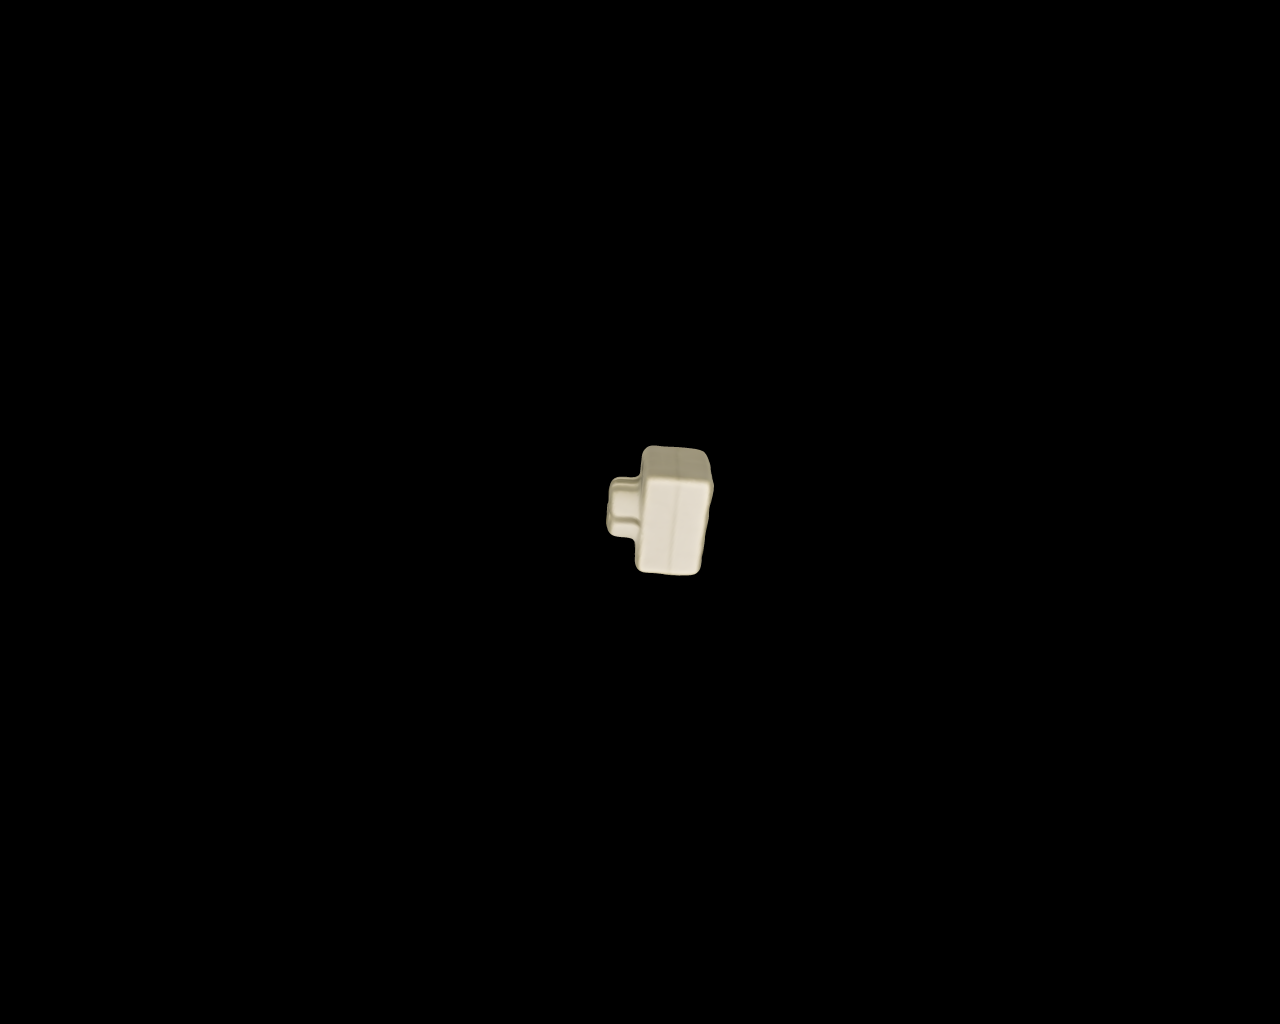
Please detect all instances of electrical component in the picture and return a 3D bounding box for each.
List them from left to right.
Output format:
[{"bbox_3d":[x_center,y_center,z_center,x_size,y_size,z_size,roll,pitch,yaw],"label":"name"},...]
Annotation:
[{"bbox_3d":[0.001,-0.003,0.650,0.077,0.065,0.047,4,28,-2],"label":"electrical component"}]
